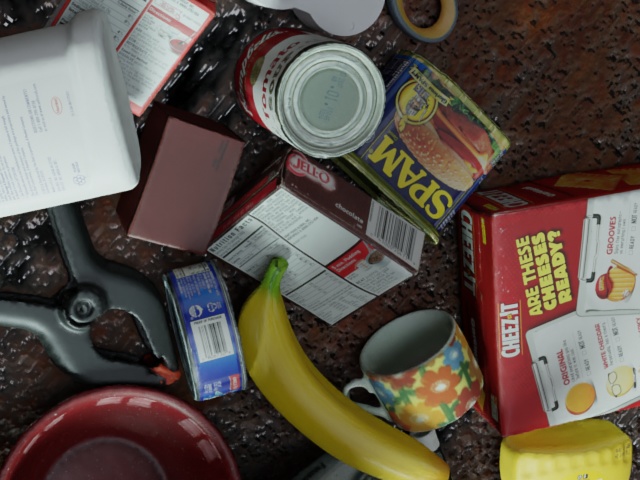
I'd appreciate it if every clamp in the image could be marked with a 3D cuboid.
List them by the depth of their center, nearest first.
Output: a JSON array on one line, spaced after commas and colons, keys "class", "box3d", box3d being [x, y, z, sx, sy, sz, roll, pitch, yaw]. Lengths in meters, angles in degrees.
[{"class": "clamp", "box3d": [-0.162, 0.042, 0.663, 0.120, 0.039, 0.171, -40, 112, -5]}]

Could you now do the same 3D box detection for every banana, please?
[{"class": "banana", "box3d": [0.004, 0.102, 0.696, 0.070, 0.037, 0.197, -25, 113, 35]}]

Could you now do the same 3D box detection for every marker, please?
[{"class": "marker", "box3d": [0.094, 0.191, 0.799, 0.020, 0.020, 0.121, -25, 111, -10]}]

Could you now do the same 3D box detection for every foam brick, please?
[{"class": "foam brick", "box3d": [-0.087, -0.038, 0.659, 0.053, 0.051, 0.078, 17, 100, -23]}]

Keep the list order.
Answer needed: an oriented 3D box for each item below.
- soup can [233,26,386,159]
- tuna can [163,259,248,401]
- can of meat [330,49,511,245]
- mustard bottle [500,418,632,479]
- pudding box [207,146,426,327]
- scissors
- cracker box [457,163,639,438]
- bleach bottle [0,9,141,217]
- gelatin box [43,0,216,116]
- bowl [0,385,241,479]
[{"class": "soup can", "box3d": [-0.008, -0.091, 0.642, 0.068, 0.102, 0.068, -5, 107, -17]}, {"class": "tuna can", "box3d": [-0.073, 0.057, 0.671, 0.033, 0.086, 0.086, -14, 109, -12]}, {"class": "can of meat", "box3d": [0.063, -0.062, 0.699, 0.102, 0.057, 0.084, 41, 87, -24]}, {"class": "mustard bottle", "box3d": [0.186, 0.235, 0.819, 0.096, 0.058, 0.192, -6, 106, -14]}, {"class": "pudding box", "box3d": [-0.004, 0.001, 0.679, 0.113, 0.039, 0.090, 34, 136, -22]}, {"class": "scissors", "box3d": [0.033, -0.199, 0.673, 0.201, 0.016, 0.096, 25, 96, -22]}, {"class": "cracker box", "box3d": [0.209, 0.034, 0.765, 0.213, 0.072, 0.164, -10, 107, -14]}, {"class": "bleach bottle", "box3d": [-0.231, -0.053, 0.585, 0.251, 0.068, 0.102, -11, 115, -2]}, {"class": "gelatin box", "box3d": [-0.112, -0.126, 0.619, 0.073, 0.030, 0.089, 29, 123, -23]}, {"class": "bowl", "box3d": [-0.133, 0.173, 0.685, 0.161, 0.055, 0.162, 3, 83, -23]}]
